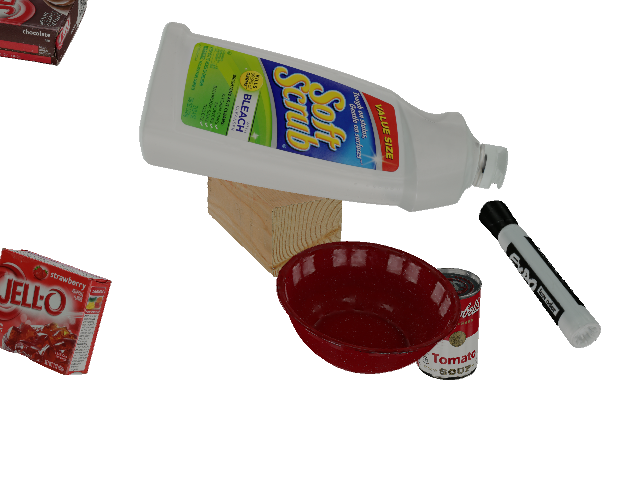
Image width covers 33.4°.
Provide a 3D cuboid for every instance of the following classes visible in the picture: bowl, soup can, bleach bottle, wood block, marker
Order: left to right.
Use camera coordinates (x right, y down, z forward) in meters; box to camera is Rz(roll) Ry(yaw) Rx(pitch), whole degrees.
[{"bbox_3d":[-0.061,-0.042,1.313,0.090,0.090,0.206,-10,26,-25],"label":"wood block"},{"bbox_3d":[0.006,-0.080,0.750,0.251,0.102,0.068,10,-20,0],"label":"bleach bottle"},{"bbox_3d":[0.039,0.067,0.932,0.162,0.055,0.162,6,32,-4],"label":"bowl"},{"bbox_3d":[0.136,0.090,1.146,0.068,0.102,0.068,-1,25,0],"label":"soup can"},{"bbox_3d":[0.125,0.015,0.625,0.020,0.020,0.121,0,38,-24],"label":"marker"}]

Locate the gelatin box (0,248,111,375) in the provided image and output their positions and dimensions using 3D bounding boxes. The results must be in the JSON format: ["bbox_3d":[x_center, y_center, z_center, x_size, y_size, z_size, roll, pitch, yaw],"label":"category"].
[{"bbox_3d":[-0.206,0.052,0.793,0.089,0.073,0.030,17,3,25],"label":"gelatin box"}]

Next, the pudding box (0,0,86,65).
[{"bbox_3d":[-0.246,-0.190,0.877,0.090,0.039,0.113,9,35,-3],"label":"pudding box"}]
